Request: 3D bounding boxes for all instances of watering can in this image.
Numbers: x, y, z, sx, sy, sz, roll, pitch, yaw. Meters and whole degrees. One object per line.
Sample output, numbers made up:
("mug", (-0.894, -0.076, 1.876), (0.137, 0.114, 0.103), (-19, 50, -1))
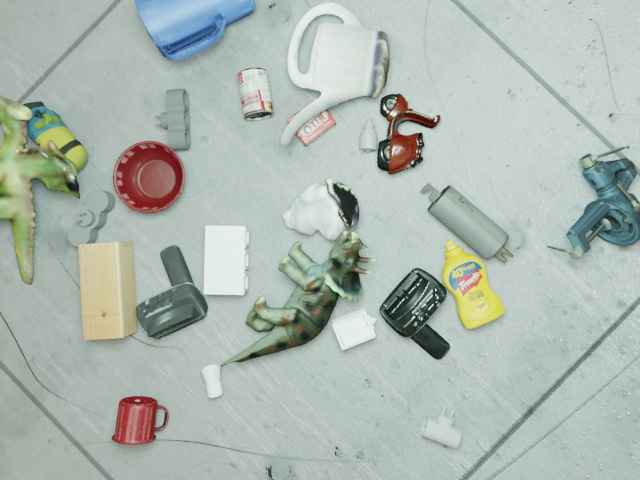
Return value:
("watering can", (0.034, -0.356, 1.126), (0.224, 0.103, 0.351), (9, 80, 2))

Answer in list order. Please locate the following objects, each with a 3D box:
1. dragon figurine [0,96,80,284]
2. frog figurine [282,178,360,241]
("dragon figurine", (-0.627, -0.108, 1.116), (0.242, 0.124, 0.406), (-11, 105, 21))
("frog figurine", (0.003, -0.057, 1.142), (0.157, 0.125, 0.137), (-28, 98, 37))
